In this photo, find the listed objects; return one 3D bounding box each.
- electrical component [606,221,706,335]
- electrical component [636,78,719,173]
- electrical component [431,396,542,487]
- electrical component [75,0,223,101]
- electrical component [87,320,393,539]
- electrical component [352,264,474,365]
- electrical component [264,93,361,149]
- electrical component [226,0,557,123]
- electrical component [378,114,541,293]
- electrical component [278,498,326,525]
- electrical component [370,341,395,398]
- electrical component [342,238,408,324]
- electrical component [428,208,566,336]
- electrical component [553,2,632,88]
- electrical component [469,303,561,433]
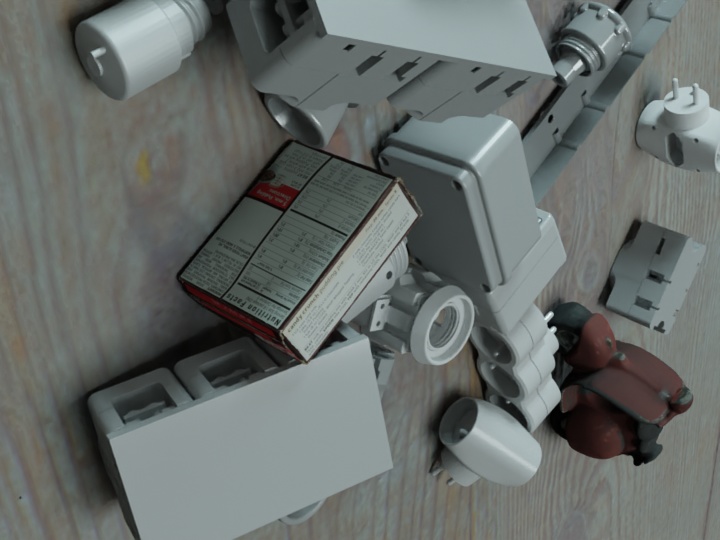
[{"bbox_3d":[0.270,0.006,0.996,0.050,0.056,0.089,18,97,-52],"label":"electrical component"},{"bbox_3d":[0.277,-0.128,0.911,0.043,0.077,0.079,-44,137,-24],"label":"electrical component"},{"bbox_3d":[0.093,0.149,0.874,0.077,0.043,0.079,35,117,-27],"label":"electrical component"},{"bbox_3d":[-0.099,-0.112,0.513,0.078,0.040,0.040,-38,135,-30],"label":"electrical component"},{"bbox_3d":[-0.067,0.091,0.611,0.150,0.062,0.089,-20,116,-20],"label":"electrical component"},{"bbox_3d":[0.041,0.031,0.743,0.078,0.057,0.058,-5,114,-48],"label":"electrical component"},{"bbox_3d":[-0.020,-0.103,0.606,0.055,0.045,0.045,-51,141,-16],"label":"electrical component"},{"bbox_3d":[0.011,-0.141,0.562,0.186,0.060,0.105,-3,69,-48],"label":"electrical component"},{"bbox_3d":[0.067,-0.048,0.711,0.057,0.078,0.113,-47,139,-25],"label":"electrical component"},{"bbox_3d":[-0.051,0.133,0.703,0.055,0.047,0.055,-27,129,-38],"label":"electrical component"},{"bbox_3d":[-0.016,0.076,0.703,0.078,0.058,0.057,9,101,-51],"label":"electrical component"},{"bbox_3d":[0.000,0.000,0.689,0.081,0.043,0.043,-38,135,-30],"label":"electrical component"},{"bbox_3d":[0.103,-0.013,0.786,0.096,0.062,0.061,-50,140,-18],"label":"electrical component"},{"bbox_3d":[0.165,-0.162,0.789,0.062,0.048,0.048,-48,140,-9],"label":"electrical component"},{"bbox_3d":[0.137,0.065,0.877,0.074,0.052,0.138,-44,138,-24],"label":"electrical component"}]
